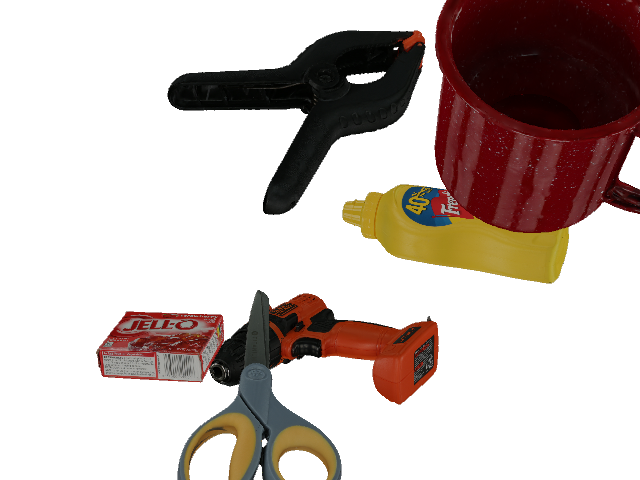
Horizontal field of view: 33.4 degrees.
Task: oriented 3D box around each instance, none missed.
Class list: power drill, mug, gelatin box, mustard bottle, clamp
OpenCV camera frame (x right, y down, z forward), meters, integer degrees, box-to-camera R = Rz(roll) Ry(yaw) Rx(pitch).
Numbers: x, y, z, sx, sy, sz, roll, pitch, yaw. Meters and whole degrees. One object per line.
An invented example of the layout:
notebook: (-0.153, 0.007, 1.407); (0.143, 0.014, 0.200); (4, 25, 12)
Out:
power drill: (0.007, 0.107, 1.040); (0.188, 0.057, 0.184); (10, 22, 28)
mug: (0.101, -0.050, 0.440); (0.117, 0.093, 0.081); (32, -25, 18)
gelatin box: (-0.132, 0.087, 0.893); (0.089, 0.030, 0.073); (2, 22, 10)
mustard bottle: (0.112, -0.011, 0.910); (0.192, 0.058, 0.096); (8, 29, 18)
clamp: (0.002, -0.083, 0.676); (0.171, 0.120, 0.039); (-22, -26, -16)

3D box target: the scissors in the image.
scissors: (-0.021, 0.092, 0.625); (0.096, 0.016, 0.201); (12, 32, 10)
